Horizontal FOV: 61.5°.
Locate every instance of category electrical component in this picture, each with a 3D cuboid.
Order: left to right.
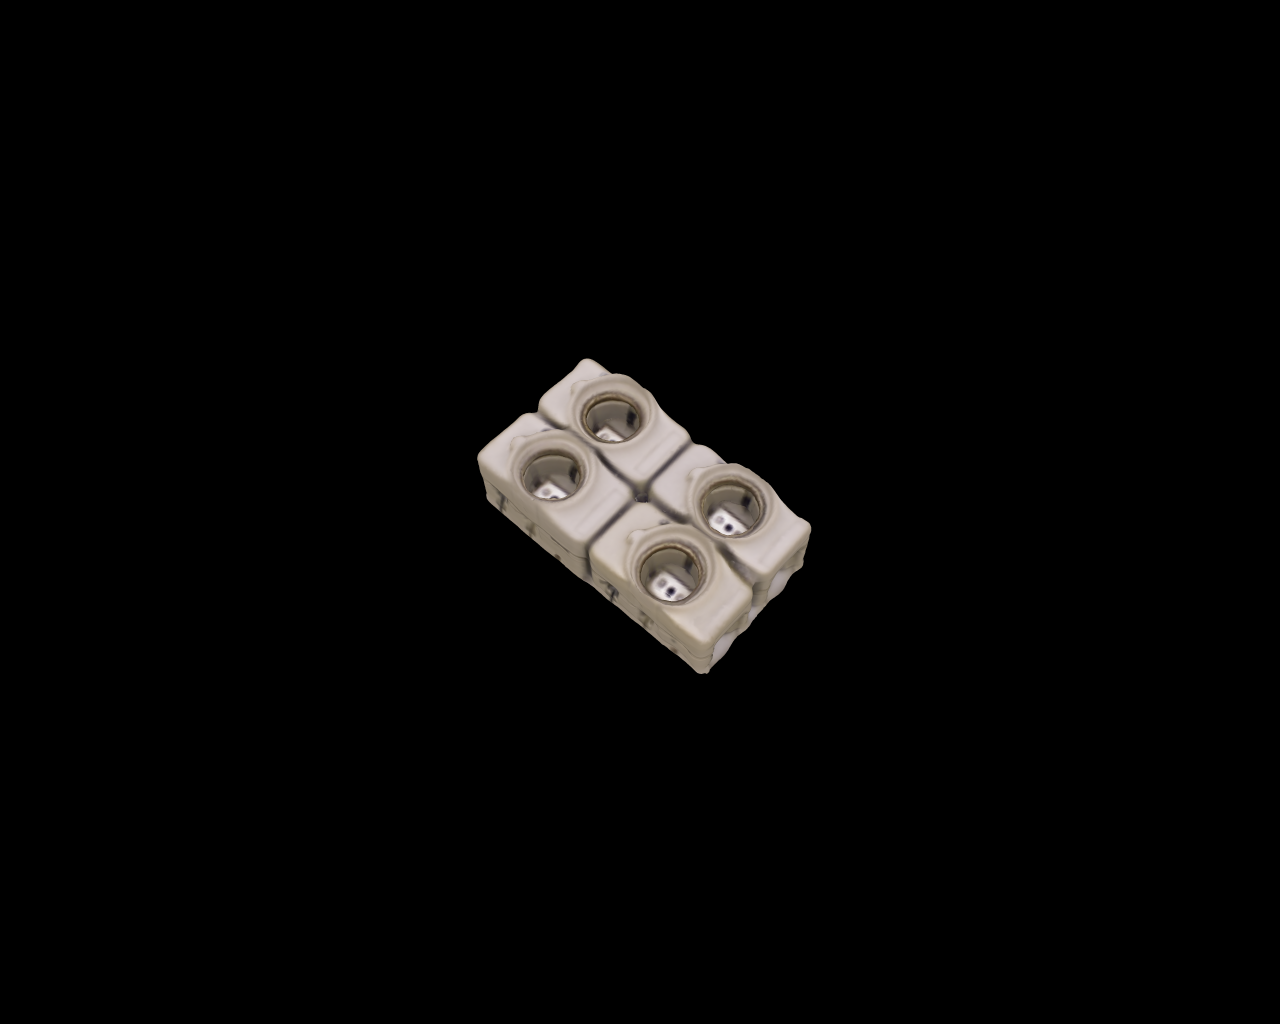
[{"bbox_3d":[0.001,-0.003,0.650,0.186,0.105,0.060,38,-21,18],"label":"electrical component"}]
